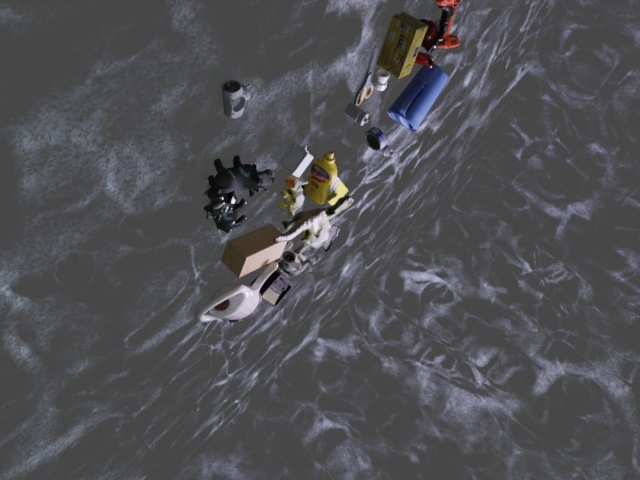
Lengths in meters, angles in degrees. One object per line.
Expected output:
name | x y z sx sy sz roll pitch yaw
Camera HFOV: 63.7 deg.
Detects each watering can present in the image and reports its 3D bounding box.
watering can | -0.268 0.195 1.811 0.347 0.105 0.221 -32 160 3

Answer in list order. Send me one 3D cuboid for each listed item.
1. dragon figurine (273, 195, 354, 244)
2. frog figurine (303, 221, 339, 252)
dragon figurine | 0.005 -0.090 1.794 0.240 0.122 0.414 -37 179 21
frog figurine | -0.018 -0.038 2.058 0.158 0.125 0.135 24 117 -33
